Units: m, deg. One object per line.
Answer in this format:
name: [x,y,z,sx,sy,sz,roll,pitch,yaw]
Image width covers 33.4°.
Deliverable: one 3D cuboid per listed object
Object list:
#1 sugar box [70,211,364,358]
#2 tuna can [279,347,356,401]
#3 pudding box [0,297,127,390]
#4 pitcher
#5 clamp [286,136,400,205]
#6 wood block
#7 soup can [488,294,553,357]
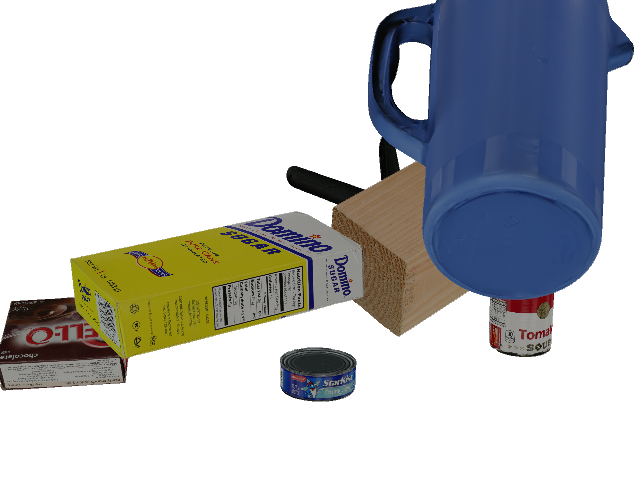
sugar box: [-0.068,0.025,0.718,0.176,0.048,0.093,-16,25,-27]
tuna can: [-0.003,0.149,1.191,0.086,0.034,0.086,1,14,0]
pudding box: [-0.230,0.092,0.969,0.113,0.039,0.090,-5,33,-2]
pitcher: [0.121,-0.082,0.725,0.149,0.242,0.145,-27,-57,33]
clamp: [0.069,-0.042,1.267,0.164,0.036,0.210,-16,52,-29]
wood block: [0.115,-0.017,0.930,0.205,0.090,0.091,-30,50,-29]
soup can: [0.217,0.066,1.149,0.068,0.102,0.068,0,16,0]
